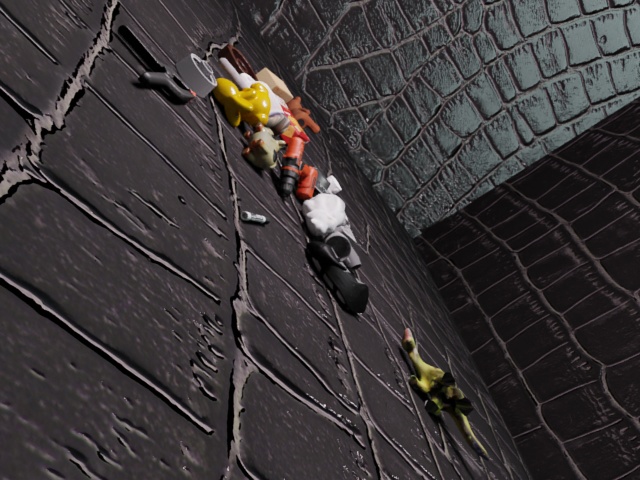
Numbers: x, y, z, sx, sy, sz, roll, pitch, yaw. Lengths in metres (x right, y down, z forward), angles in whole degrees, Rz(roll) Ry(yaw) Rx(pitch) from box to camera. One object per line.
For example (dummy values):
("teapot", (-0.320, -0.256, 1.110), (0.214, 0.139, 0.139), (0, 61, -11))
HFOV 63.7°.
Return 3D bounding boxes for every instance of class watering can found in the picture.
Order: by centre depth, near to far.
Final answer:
("watering can", (-0.207, -0.450, 1.660), (0.226, 0.103, 0.347), (59, 14, 10))

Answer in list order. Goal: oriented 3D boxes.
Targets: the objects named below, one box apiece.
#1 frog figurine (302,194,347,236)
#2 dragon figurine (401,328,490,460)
("frog figurine", (0.005, -0.077, 1.521), (0.138, 0.121, 0.160), (26, 14, 18))
("dragon figurine", (0.369, 0.459, 1.583), (0.410, 0.122, 0.243), (58, 5, 0))
